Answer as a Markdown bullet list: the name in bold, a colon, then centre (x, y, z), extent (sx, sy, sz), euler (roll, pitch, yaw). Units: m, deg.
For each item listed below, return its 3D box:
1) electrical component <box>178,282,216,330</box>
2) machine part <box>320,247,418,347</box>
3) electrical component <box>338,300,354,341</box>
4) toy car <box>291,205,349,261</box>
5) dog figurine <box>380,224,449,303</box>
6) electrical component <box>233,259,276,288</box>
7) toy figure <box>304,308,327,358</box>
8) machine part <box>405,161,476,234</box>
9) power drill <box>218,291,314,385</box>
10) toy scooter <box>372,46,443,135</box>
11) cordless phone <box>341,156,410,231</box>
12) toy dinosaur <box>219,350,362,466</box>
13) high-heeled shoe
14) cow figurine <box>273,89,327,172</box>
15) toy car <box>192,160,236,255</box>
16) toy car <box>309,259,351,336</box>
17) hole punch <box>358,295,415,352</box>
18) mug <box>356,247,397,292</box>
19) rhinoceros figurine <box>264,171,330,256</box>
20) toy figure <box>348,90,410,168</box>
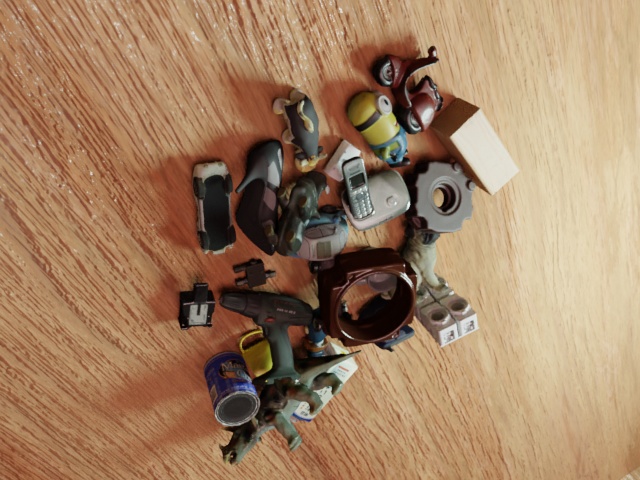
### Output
- **electrical component**: centre (-0.267, 0.135, 1.163), extent (0.075, 0.048, 0.119), euler (-4, 119, -22)
- **machine part**: centre (0.106, 0.126, 1.167), extent (0.201, 0.087, 0.200), euler (-7, 119, -13)
- **electrical component**: centre (0.058, 0.200, 1.330), extent (0.045, 0.078, 0.102), euler (-16, 121, 12)
- **toy car**: centre (-0.002, -0.004, 1.166), extent (0.162, 0.103, 0.109), euler (-11, 120, -20)
- **dog figurine**: centre (0.212, 0.043, 1.300), extent (0.172, 0.121, 0.190), euler (-23, 110, -14)
- **electrical component**: centre (-0.144, 0.072, 1.196), extent (0.094, 0.021, 0.063), euler (-13, 121, -16)
- **toy figure**: centre (-0.007, 0.240, 1.327), extent (0.064, 0.058, 0.154), euler (13, 121, 7)
- **machine part**: centre (0.271, -0.096, 1.218), extent (0.179, 0.056, 0.179), euler (0, 90, -23)
- **power drill**: centre (-0.120, 0.219, 1.210), extent (0.232, 0.207, 0.086), euler (4, 161, -34)
- **toy scooter**: centre (0.199, -0.314, 1.095), extent (0.135, 0.075, 0.183), euler (-37, 121, -1)
- **cordless phone**: centre (0.110, -0.119, 1.132), extent (0.147, 0.089, 0.184), euler (-25, 139, -8)
- **toy dinosaur**: centre (-0.081, 0.375, 1.309), extent (0.404, 0.192, 0.131), euler (-53, 162, 1)
- **high-heeled shoe**: centre (-0.105, -0.085, 1.114), extent (0.145, 0.086, 0.248), euler (-53, 150, -26)
- **cow figurine**: centre (-0.028, -0.201, 1.046), extent (0.068, 0.098, 0.167), euler (-28, 125, -15)
- **toy car**: centre (-0.211, -0.061, 1.073), extent (0.073, 0.056, 0.201), euler (-13, 124, -23)
- **toy car**: centre (0.021, 0.121, 1.250), extent (0.089, 0.053, 0.202), euler (-6, 91, -20)
- **hole punch**: centre (0.164, 0.200, 1.339), extent (0.116, 0.142, 0.092), euler (-23, 127, -27)
- **mug**: centre (0.122, 0.067, 1.255), extent (0.110, 0.107, 0.080), euler (-25, 120, -3)
- **rhinoceros figurine**: centre (-0.039, -0.057, 1.089), extent (0.112, 0.073, 0.190), euler (48, 60, -57)
- **toy figure**: centre (0.125, -0.223, 1.109), extent (0.089, 0.082, 0.180), euler (-36, 128, -3)
